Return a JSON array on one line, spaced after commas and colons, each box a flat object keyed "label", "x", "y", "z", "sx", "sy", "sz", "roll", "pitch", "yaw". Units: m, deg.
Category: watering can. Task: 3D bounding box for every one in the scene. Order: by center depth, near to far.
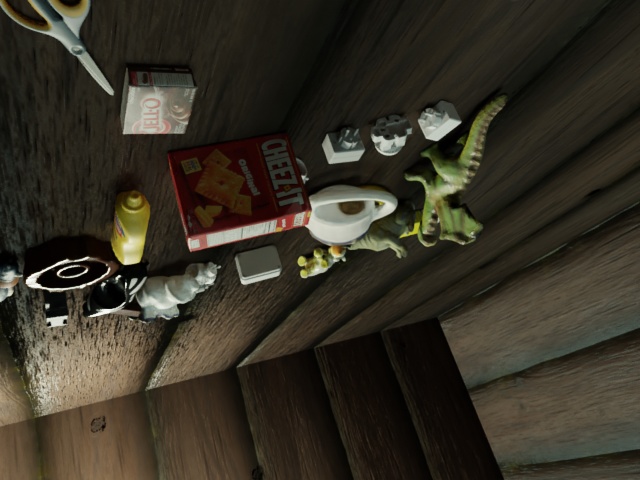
[{"label": "watering can", "x": 0.004, "y": -0.060, "z": 1.199, "sx": 0.348, "sy": 0.106, "sz": 0.221, "roll": -5, "pitch": 160, "yaw": 0}]

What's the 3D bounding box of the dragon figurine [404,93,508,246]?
[{"label": "dragon figurine", "x": 0.311, "y": -0.110, "z": 1.139, "sx": 0.122, "sy": 0.247, "sz": 0.403, "roll": -4, "pitch": 157, "yaw": -22}]

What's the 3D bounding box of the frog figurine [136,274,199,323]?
[{"label": "frog figurine", "x": -0.388, "y": 0.126, "z": 1.319, "sx": 0.136, "sy": 0.125, "sz": 0.157, "roll": 18, "pitch": 123, "yaw": -36}]
